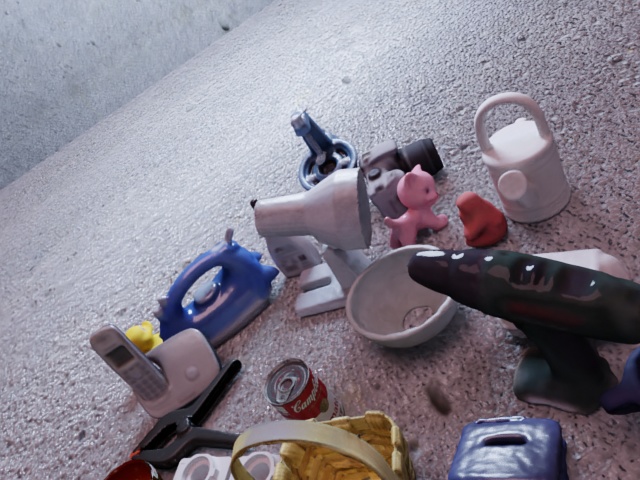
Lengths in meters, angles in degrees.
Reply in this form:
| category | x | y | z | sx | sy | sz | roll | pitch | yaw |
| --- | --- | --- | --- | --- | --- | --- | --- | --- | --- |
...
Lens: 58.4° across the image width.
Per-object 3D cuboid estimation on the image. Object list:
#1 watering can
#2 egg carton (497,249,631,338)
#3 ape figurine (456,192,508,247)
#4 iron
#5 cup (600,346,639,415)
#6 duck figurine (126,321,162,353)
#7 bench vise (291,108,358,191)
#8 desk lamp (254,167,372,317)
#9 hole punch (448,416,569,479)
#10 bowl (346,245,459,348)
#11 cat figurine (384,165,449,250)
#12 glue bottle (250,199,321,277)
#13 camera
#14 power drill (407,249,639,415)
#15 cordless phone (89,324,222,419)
| category | x | y | z | sx | sy | sz | roll | pitch | yaw |
| --- | --- | --- | --- | --- | --- | --- | --- | --- | --- |
| watering can | 0.284 | -0.120 | 0.811 | 0.100 | 0.195 | 0.172 | -25 | 36 | 14 |
| egg carton | 0.292 | 0.067 | 0.692 | 0.149 | 0.070 | 0.107 | -8 | 42 | 33 |
| ape figurine | 0.231 | -0.036 | 0.846 | 0.075 | 0.092 | 0.078 | 7 | 52 | 44 |
| iron | -0.204 | 0.100 | 1.005 | 0.258 | 0.142 | 0.118 | -43 | 35 | -11 |
| cup | 0.329 | 0.154 | 0.535 | 0.117 | 0.095 | 0.091 | -25 | 36 | 15 |
| duck figurine | -0.319 | 0.196 | 1.035 | 0.077 | 0.086 | 0.104 | -14 | 40 | 27 |
| bench vise | -0.006 | -0.167 | 1.088 | 0.121 | 0.220 | 0.207 | -35 | 34 | 0 |
| desk lamp | 0.008 | 0.003 | 0.878 | 0.202 | 0.214 | 0.118 | -19 | 38 | 23 |
| hole punch | 0.188 | 0.221 | 0.575 | 0.108 | 0.091 | 0.101 | -13 | 40 | 28 |
| bowl | 0.125 | 0.090 | 0.799 | 0.167 | 0.075 | 0.167 | -22 | 36 | 18 |
| cat figurine | 0.147 | -0.056 | 0.917 | 0.128 | 0.118 | 0.067 | -48 | 37 | -18 |
| glue bottle | -0.069 | -0.008 | 0.992 | 0.078 | 0.174 | 0.037 | -18 | 38 | 23 |
| camera | 0.146 | -0.125 | 1.016 | 0.136 | 0.101 | 0.143 | -25 | 36 | 14 |
| power drill | 0.222 | 0.091 | 0.598 | 0.228 | 0.209 | 0.076 | 1 | 48 | 41 |
| cordless phone | -0.258 | 0.184 | 0.910 | 0.147 | 0.186 | 0.094 | -35 | 35 | 0 |
